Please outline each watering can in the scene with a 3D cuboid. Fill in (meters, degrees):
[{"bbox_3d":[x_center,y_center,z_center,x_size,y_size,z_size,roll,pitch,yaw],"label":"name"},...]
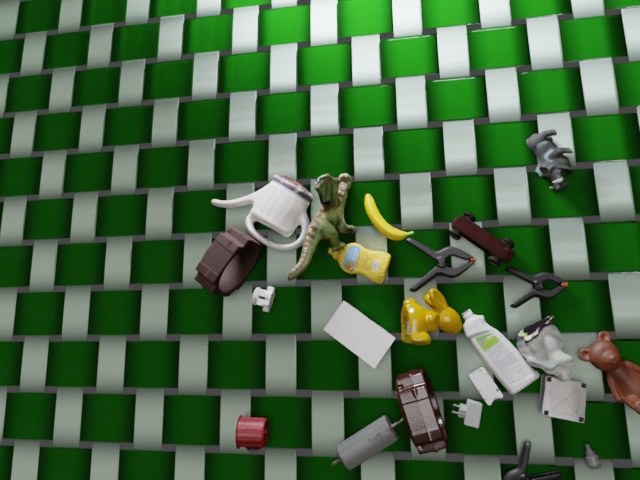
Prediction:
[{"bbox_3d":[-0.169,-0.113,1.655,0.350,0.103,0.225,32,85,15],"label":"watering can"}]

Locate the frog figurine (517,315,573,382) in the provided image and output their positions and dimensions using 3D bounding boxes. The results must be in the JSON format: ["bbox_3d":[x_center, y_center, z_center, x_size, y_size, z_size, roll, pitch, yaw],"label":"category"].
[{"bbox_3d":[0.627,0.309,1.417,0.139,0.121,0.160,-30,86,-40],"label":"frog figurine"}]

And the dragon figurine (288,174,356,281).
[{"bbox_3d":[0.005,-0.077,1.522,0.122,0.418,0.238,6,120,26],"label":"dragon figurine"}]
